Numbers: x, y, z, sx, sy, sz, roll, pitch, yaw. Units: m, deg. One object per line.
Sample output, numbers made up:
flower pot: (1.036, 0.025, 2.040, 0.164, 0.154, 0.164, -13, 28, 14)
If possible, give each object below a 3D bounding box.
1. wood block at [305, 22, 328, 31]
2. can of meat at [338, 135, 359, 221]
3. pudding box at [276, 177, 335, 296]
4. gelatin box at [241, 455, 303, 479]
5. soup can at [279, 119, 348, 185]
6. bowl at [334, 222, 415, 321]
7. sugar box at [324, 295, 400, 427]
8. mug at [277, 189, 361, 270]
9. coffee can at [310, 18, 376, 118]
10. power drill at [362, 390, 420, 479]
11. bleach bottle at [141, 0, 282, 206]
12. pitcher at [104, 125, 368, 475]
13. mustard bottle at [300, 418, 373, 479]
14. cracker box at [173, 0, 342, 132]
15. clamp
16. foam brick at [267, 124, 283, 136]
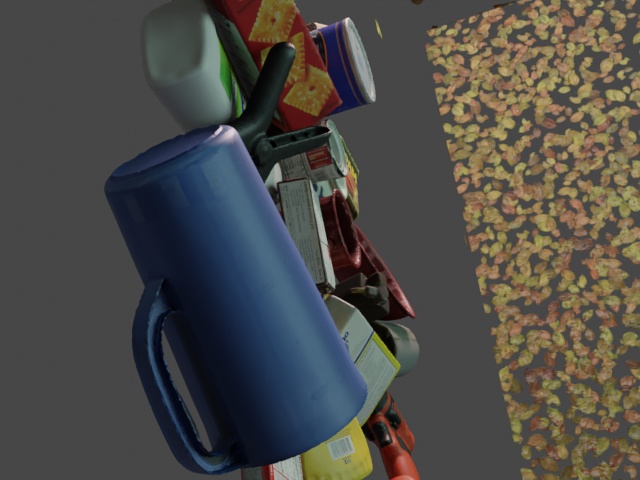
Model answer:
wood block: (-0.016, -0.230, 1.416, 0.206, 0.091, 0.090, -39, 113, -76)
can of meat: (0.016, -0.080, 1.454, 0.102, 0.057, 0.084, 61, 21, -46)
pudding box: (-0.015, -0.001, 1.086, 0.090, 0.039, 0.113, 52, 26, -80)
gelatin box: (-0.041, 0.210, 0.924, 0.089, 0.030, 0.073, 55, 22, -54)
soup can: (-0.028, -0.086, 1.169, 0.068, 0.102, 0.068, -16, 90, -76)
bowl: (0.061, 0.051, 1.422, 0.162, 0.055, 0.162, 54, 6, -10)
sugar box: (0.026, 0.136, 1.161, 0.093, 0.048, 0.176, -56, 147, -13)
mug: (-0.008, 0.001, 1.193, 0.117, 0.081, 0.093, -69, 142, -69)
coffee can: (-0.017, -0.190, 1.253, 0.102, 0.140, 0.103, -16, 90, -77)
power drill: (0.082, 0.249, 1.266, 0.184, 0.057, 0.188, 56, 11, -38)
bleach bottle: (-0.091, -0.113, 1.032, 0.250, 0.068, 0.102, 59, 19, -56)
pitcher: (-0.072, 0.046, 0.805, 0.149, 0.145, 0.243, -105, 172, -74)
mustard bottle: (-0.013, 0.144, 1.027, 0.096, 0.058, 0.191, -10, 82, -45)
cracker box: (-0.079, -0.221, 1.027, 0.164, 0.072, 0.213, 40, -17, 47)
clamp: (-0.054, -0.083, 0.974, 0.039, 0.171, 0.120, 24, -19, 45)
foam brick: (-0.058, -0.147, 1.170, 0.053, 0.078, 0.051, 39, 39, -67)
